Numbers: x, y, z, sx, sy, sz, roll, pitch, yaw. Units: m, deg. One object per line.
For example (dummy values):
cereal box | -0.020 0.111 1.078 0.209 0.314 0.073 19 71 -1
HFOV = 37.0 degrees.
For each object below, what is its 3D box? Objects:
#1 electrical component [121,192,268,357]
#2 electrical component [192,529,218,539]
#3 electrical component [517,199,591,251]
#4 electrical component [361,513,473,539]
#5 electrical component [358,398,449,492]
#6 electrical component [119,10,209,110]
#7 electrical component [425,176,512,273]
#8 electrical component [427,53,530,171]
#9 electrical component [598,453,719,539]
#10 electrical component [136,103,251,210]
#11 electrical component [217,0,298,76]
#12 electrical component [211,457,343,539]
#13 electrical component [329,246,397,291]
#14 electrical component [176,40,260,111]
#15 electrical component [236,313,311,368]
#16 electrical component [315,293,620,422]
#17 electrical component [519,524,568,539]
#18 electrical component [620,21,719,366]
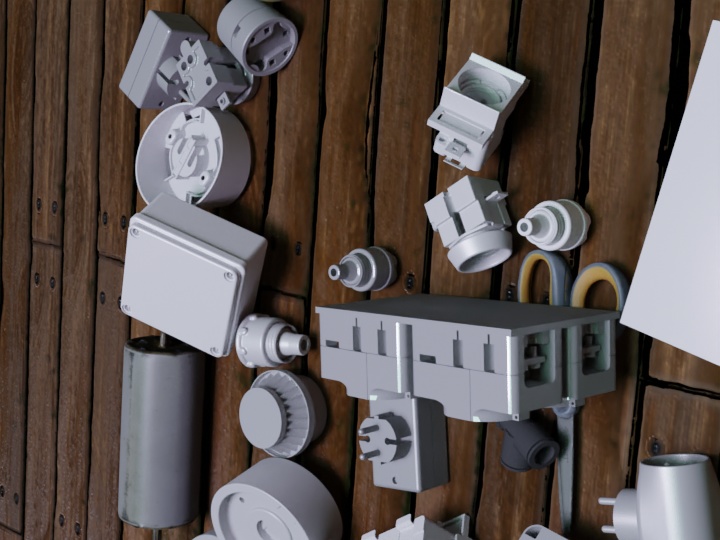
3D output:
electrical component | -0.145 0.005 0.930 0.109 0.056 0.108 24 131 9
electrical component | -0.118 0.283 0.968 0.108 0.060 0.108 4 96 41
electrical component | 0.127 -0.030 0.723 0.035 0.061 0.035 4 96 41
electrical component | 0.027 0.235 0.825 0.121 0.063 0.078 -35 30 38
electrical component | 0.025 0.126 0.818 0.047 0.076 0.083 -1 93 42
electrical component | -0.170 -0.181 0.986 0.075 0.047 0.083 46 121 29
electrical component | 0.082 -0.031 0.776 0.066 0.048 0.055 -34 64 38
electrical component | 0.081 -0.108 0.752 0.042 0.081 0.063 29 143 12
electrical component | 0.191 0.160 0.694 0.079 0.044 0.077 -7 89 42
electrical component | -0.148 -0.099 0.960 0.099 0.064 0.099 4 97 41
electrical component | -0.088 -0.199 0.907 0.047 0.055 0.055 47 122 33
electrical component | -0.065 0.209 0.908 0.108 0.060 0.108 18 124 28
electrical component | 0.000 0.000 0.839 0.035 0.061 0.035 4 96 41
electrical component | -0.121 -0.169 0.937 0.048 0.055 0.066 -38 69 37
electrical component | -0.072 0.062 0.921 0.062 0.048 0.048 2 95 35
electrical component | 0.069 0.056 0.737 0.186 0.105 0.060 4 98 50
electrical component | 0.147 0.230 0.709 0.113 0.057 0.078 22 70 41
electrical component | 0.238 -0.038 0.625 0.105 0.060 0.186 26 110 38
